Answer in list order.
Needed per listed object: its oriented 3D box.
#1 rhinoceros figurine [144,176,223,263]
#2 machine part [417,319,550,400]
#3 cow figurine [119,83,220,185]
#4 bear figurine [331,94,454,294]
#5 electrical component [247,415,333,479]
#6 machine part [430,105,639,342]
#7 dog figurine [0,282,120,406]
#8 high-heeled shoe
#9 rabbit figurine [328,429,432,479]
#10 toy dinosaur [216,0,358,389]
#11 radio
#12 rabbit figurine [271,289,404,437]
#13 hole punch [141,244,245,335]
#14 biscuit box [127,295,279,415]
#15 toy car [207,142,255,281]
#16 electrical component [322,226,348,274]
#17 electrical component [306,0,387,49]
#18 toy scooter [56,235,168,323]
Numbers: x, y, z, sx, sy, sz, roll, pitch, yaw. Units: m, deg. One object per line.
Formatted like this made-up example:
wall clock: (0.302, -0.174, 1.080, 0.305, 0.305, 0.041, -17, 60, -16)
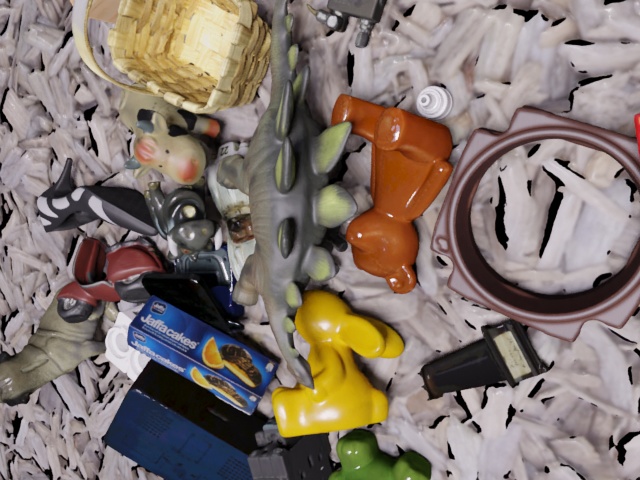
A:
rhinoceros figurine: (-0.181, -0.025, 0.699, 0.190, 0.073, 0.112, -170, 74, -66)
machine part: (0.179, 0.143, 0.613, 0.139, 0.039, 0.084, -32, 92, 26)
cow figurine: (-0.198, -0.138, 0.679, 0.195, 0.127, 0.085, 48, 122, 35)
bear figurine: (0.066, -0.045, 0.593, 0.120, 0.132, 0.195, 39, 113, 49)
electrical component: (-0.034, 0.293, 0.704, 0.058, 0.115, 0.134, -15, 93, 26)
machine part: (0.227, -0.018, 0.533, 0.201, 0.087, 0.201, 25, 108, 22)
dog figurine: (-0.421, 0.146, 0.835, 0.121, 0.190, 0.172, -10, 93, 28)
high-heeled shoe: (-0.351, -0.025, 0.832, 0.249, 0.086, 0.145, 34, 113, 25)
rabbit figurine: (0.039, 0.333, 0.642, 0.121, 0.170, 0.159, 25, 108, 22)
toy dinosaur: (-0.036, -0.074, 0.592, 0.198, 0.105, 0.471, -22, 73, 62)
radio: (-0.176, 0.279, 0.755, 0.229, 0.073, 0.131, 34, 116, -6)
rabbit figurine: (0.014, 0.141, 0.658, 0.162, 0.121, 0.173, -19, 71, 26)
hole punch: (-0.169, 0.068, 0.762, 0.142, 0.092, 0.115, -3, 126, 25)
biscuit box: (-0.161, 0.155, 0.733, 0.203, 0.063, 0.059, 28, 136, 0)
toy car: (-0.097, -0.031, 0.713, 0.074, 0.056, 0.201, -15, 92, 29)
electrical component: (-0.001, -0.002, 0.679, 0.094, 0.021, 0.063, 44, 128, 37)
electrical component: (0.034, -0.280, 0.609, 0.078, 0.045, 0.102, 31, 111, 21)
toy scooter: (-0.320, 0.042, 0.824, 0.184, 0.075, 0.135, -18, 59, 10)
